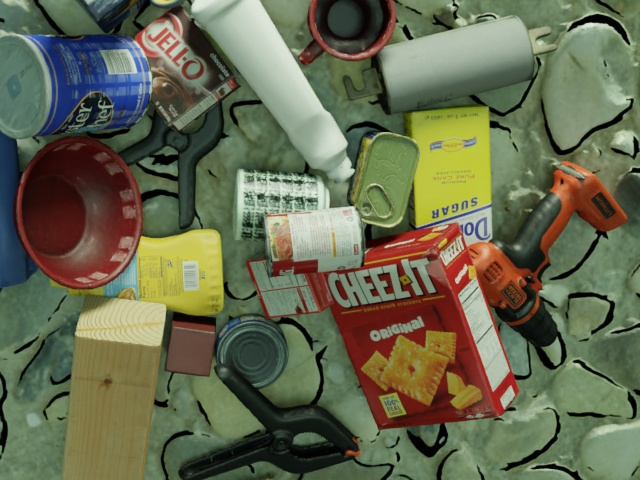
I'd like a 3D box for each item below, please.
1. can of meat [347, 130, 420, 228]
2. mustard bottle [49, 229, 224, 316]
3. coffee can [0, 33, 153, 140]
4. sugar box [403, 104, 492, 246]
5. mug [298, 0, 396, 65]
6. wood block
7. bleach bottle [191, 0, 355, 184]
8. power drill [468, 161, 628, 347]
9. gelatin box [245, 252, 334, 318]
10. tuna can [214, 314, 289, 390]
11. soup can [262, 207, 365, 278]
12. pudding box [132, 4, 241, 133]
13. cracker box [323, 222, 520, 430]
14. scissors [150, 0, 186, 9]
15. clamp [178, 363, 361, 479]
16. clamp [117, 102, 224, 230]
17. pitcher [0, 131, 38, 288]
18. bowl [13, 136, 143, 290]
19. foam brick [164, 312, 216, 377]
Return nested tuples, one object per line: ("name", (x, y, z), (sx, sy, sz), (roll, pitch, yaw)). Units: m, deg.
("can of meat", (0.068, -0.071, 1.196), (0.057, 0.084, 0.102), (13, 98, -9))
("mustard bottle", (-0.205, 0.039, 1.198), (0.191, 0.058, 0.096), (-2, 97, -6))
("coffee can", (-0.258, -0.160, 1.096), (0.103, 0.140, 0.103), (9, 105, 37))
("sugar box", (0.148, -0.064, 1.227), (0.093, 0.048, 0.176), (-6, 100, -6))
("mug", (0.022, -0.234, 1.163), (0.093, 0.081, 0.117), (43, 93, -12))
("wood block", (-0.228, 0.176, 1.177), (0.090, 0.090, 0.206), (8, 116, -8))
("bleach bottle", (-0.040, -0.164, 1.150), (0.068, 0.102, 0.250), (-34, 110, 5))
("power drill", (0.268, 0.018, 1.235), (0.187, 0.057, 0.184), (-49, 126, -3))
("gelatin box", (-0.034, 0.048, 1.209), (0.089, 0.030, 0.073), (-10, 106, 41))
("tuna can", (-0.080, 0.131, 1.242), (0.086, 0.034, 0.086), (-1, 100, -6))
("soup can", (-0.007, 0.001, 1.132), (0.102, 0.068, 0.068), (-6, 101, -6))
("pudding box", (-0.153, -0.185, 1.153), (0.090, 0.039, 0.113), (-38, 76, 2))
("cracker box", (0.108, 0.102, 1.199), (0.164, 0.072, 0.213), (-12, 106, 35))
("scissors", (-0.109, -0.302, 1.132), (0.202, 0.016, 0.096), (-5, 87, 15))
("clamp", (-0.050, 0.220, 1.244), (0.209, 0.036, 0.165), (6, 118, -14))
("clamp", (-0.169, -0.110, 1.186), (0.120, 0.039, 0.171), (22, 89, -9))
("pitcher", (-0.388, -0.068, 1.122), (0.145, 0.149, 0.243), (2, 97, 23))
("bowl", (-0.265, -0.027, 1.126), (0.161, 0.055, 0.162), (6, 82, -49))
("foam brick", (-0.146, 0.117, 1.210), (0.051, 0.078, 0.053), (10, 99, -7))
